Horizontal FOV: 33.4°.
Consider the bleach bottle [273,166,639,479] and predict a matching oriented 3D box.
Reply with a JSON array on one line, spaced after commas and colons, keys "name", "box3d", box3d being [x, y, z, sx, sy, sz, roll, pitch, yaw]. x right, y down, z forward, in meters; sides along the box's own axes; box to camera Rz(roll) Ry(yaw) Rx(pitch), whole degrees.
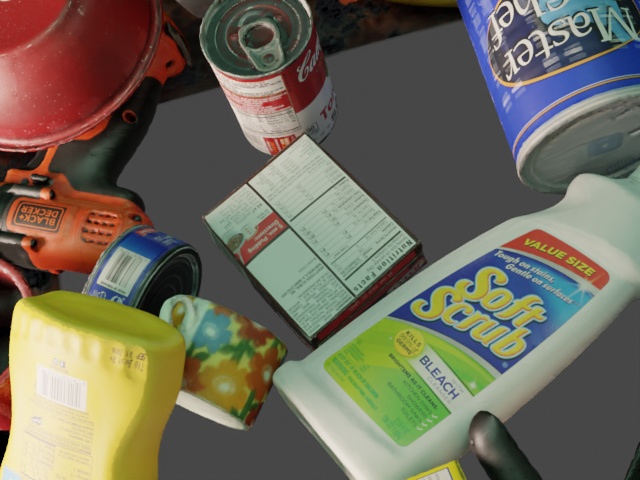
[{"name": "bleach bottle", "box3d": [0.100, 0.037, 0.603, 0.250, 0.068, 0.103, -39, 68, -10]}]

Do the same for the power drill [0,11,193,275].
[{"name": "power drill", "box3d": [-0.176, -0.069, 0.708, 0.184, 0.057, 0.187, 10, 71, 15]}]

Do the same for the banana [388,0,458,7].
[{"name": "banana", "box3d": [0.081, -0.187, 0.719, 0.198, 0.037, 0.069, 12, 70, 16]}]

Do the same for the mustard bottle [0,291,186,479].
[{"name": "mustard bottle", "box3d": [-0.129, 0.130, 0.573, 0.096, 0.058, 0.192, 15, 103, 25]}]

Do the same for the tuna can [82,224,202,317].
[{"name": "tuna can", "box3d": [-0.105, 0.036, 0.630, 0.034, 0.086, 0.086, 22, 72, 17]}]

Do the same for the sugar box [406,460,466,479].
[{"name": "sugar box", "box3d": [0.005, 0.187, 0.539, 0.176, 0.093, 0.048, -20, 20, 3]}]

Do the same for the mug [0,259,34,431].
[{"name": "mug", "box3d": [-0.206, 0.060, 0.641, 0.117, 0.081, 0.093, 32, 76, 22]}]

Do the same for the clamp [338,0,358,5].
[{"name": "clamp", "box3d": [0.036, -0.224, 0.713, 0.165, 0.036, 0.209, 12, 46, 20]}]

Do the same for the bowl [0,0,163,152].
[{"name": "bowl", "box3d": [-0.184, -0.139, 0.678, 0.162, 0.055, 0.162, -7, 64, 14]}]

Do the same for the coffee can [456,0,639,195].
[{"name": "coffee can", "box3d": [0.146, -0.113, 0.636, 0.103, 0.103, 0.140, -16, 64, 3]}]

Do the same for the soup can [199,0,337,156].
[{"name": "soup can", "box3d": [-0.029, -0.104, 0.667, 0.068, 0.102, 0.068, -4, 66, 9]}]

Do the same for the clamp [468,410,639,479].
[{"name": "clamp", "box3d": [0.149, 0.161, 0.541, 0.120, 0.039, 0.171, -10, 80, -10]}]

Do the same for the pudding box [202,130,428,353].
[{"name": "pudding box", "box3d": [-0.004, 0.001, 0.652, 0.090, 0.039, 0.114, -40, 67, -8]}]
